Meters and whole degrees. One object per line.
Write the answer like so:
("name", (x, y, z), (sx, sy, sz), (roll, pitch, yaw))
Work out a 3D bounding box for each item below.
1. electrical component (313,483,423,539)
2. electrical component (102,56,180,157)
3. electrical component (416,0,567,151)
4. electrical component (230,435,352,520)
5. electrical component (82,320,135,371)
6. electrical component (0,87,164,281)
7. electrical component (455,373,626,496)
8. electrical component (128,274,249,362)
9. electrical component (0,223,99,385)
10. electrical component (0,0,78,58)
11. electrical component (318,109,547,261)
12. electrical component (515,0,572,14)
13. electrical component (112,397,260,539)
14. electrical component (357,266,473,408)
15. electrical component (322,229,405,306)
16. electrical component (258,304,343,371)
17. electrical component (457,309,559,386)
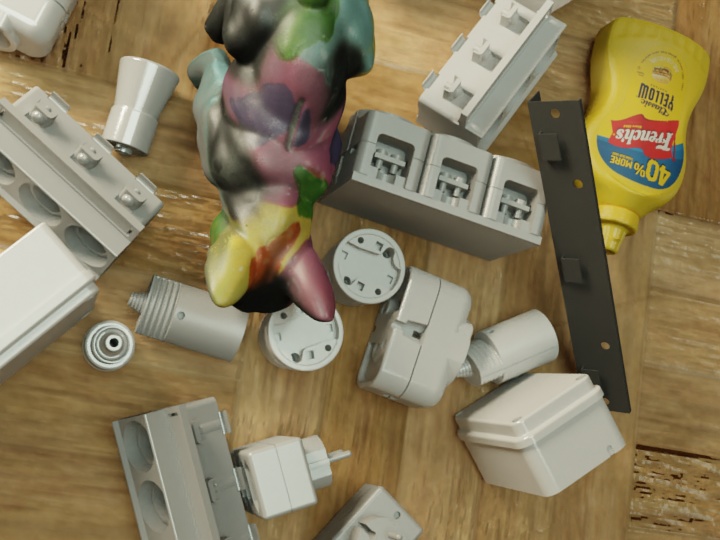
("electrical component", (0.009, 0.193, 0.765), (0.047, 0.077, 0.065), (47, 72, -7))
("electrical component", (-0.160, -0.114, 0.771), (0.044, 0.044, 0.065), (18, 82, -15))
("electrical component", (0.101, -0.153, 0.847), (0.063, 0.078, 0.121), (33, 73, 12))
("electrical component", (-0.044, 0.140, 0.760), (0.077, 0.066, 0.047), (-14, 87, -19))
("electrical component", (-0.170, 0.051, 0.733), (0.035, 0.061, 0.035), (2, 83, -18))
("electrical component", (-0.201, -0.061, 0.737), (0.121, 0.079, 0.063), (44, 51, -8))
("electrical component", (0.130, 0.118, 0.795), (0.078, 0.113, 0.057), (-29, 95, -19))
("electrical component", (-0.124, 0.033, 0.761), (0.081, 0.043, 0.043), (19, 77, -14))
("electrical component", (-0.228, 0.030, 0.693), (0.109, 0.109, 0.056), (-41, 93, -18))
("electrical component", (-0.251, -0.191, 0.744), (0.095, 0.054, 0.059), (27, 76, -13))
("electrical component", (0.057, -0.064, 0.808), (0.150, 0.089, 0.061), (18, 78, -15))
("electrical component", (0.157, -0.246, 0.853), (0.078, 0.113, 0.057), (-43, 100, -18))
("electrical component", (-0.117, 0.152, 0.732), (0.063, 0.079, 0.121), (-12, 86, -44))
("electrical component", (0.044, 0.053, 0.807), (0.059, 0.054, 0.095), (22, 77, -14))
("electrical component", (0.000, 0.000, 0.803), (0.055, 0.047, 0.055), (2, 82, -18))
("electrical component", (-0.045, 0.047, 0.782), (0.055, 0.047, 0.055), (2, 82, -18))
("electrical component", (0.108, 0.064, 0.831), (0.081, 0.043, 0.043), (-20, 89, -19))
